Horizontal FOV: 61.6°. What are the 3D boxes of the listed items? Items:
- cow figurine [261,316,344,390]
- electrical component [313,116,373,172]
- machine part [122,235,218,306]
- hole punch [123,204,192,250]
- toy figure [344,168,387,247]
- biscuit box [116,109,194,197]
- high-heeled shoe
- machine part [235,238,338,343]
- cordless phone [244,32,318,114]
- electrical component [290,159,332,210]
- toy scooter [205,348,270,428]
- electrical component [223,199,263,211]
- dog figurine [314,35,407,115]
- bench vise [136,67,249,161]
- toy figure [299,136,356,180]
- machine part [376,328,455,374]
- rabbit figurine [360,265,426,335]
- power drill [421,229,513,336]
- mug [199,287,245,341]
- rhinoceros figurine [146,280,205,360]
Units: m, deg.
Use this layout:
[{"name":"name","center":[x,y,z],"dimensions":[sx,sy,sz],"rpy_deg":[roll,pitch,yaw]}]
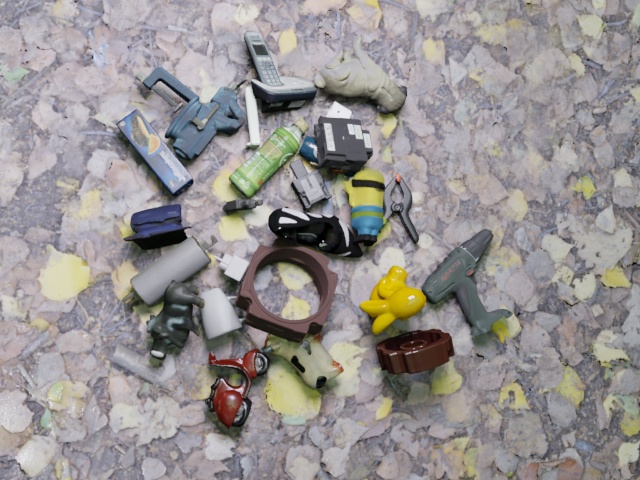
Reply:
[{"name":"cow figurine","center":[-0.049,0.258,1.236],"dimensions":[0.127,0.085,0.195],"rpy_deg":[-37,94,-15]},{"name":"electrical component","center":[0.057,-0.219,1.236],"dimensions":[0.134,0.058,0.115],"rpy_deg":[3,70,-22]},{"name":"machine part","center":[-0.332,0.068,1.201],"dimensions":[0.243,0.079,0.079],"rpy_deg":[-37,93,-9]},{"name":"hole punch","center":[-0.357,-0.038,1.187],"dimensions":[0.142,0.116,0.092],"rpy_deg":[-9,81,-10]},{"name":"toy figure","center":[0.114,-0.079,1.264],"dimensions":[0.089,0.082,0.180],"rpy_deg":[-10,72,28]},{"name":"biscuit box","center":[-0.370,-0.194,1.215],"dimensions":[0.063,0.059,0.202],"rpy_deg":[-39,94,-9]},{"name":"high-heeled shoe","center":[-0.002,-0.004,1.208],"dimensions":[0.249,0.145,0.086],"rpy_deg":[28,112,-12]},{"name":"machine part","center":[-0.071,0.110,1.198],"dimensions":[0.201,0.087,0.201],"rpy_deg":[21,58,-5]},{"name":"cordless phone","center":[-0.100,-0.395,1.243],"dimensions":[0.146,0.089,0.184],"rpy_deg":[-16,83,-35]},{"name":"electrical component","center":[-0.029,-0.137,1.272],"dimensions":[0.075,0.048,0.119],"rpy_deg":[-23,93,-10]},{"name":"toy scooter","center":[-0.204,0.322,1.211],"dimensions":[0.135,0.075,0.184],"rpy_deg":[23,81,-8]},{"name":"electrical component","center":[-0.179,-0.081,1.238],"dimensions":[0.063,0.094,0.021],"rpy_deg":[-5,88,-47]},{"name":"dog figurine","center":[0.098,-0.354,1.265],"dimensions":[0.172,0.121,0.190],"rpy_deg":[-41,95,-8]},{"name":"bench vise","center":[-0.292,-0.307,1.203],"dimensions":[0.240,0.129,0.223],"rpy_deg":[38,83,-12]},{"name":"toy figure","center":[0.026,-0.193,1.280],"dimensions":[0.154,0.058,0.064],"rpy_deg":[25,121,-8]},{"name":"machine part","center":[0.219,0.255,1.235],"dimensions":[0.179,0.179,0.056],"rpy_deg":[-15,92,-9]},{"name":"rabbit figurine","center":[0.171,0.137,1.229],"dimensions":[0.162,0.173,0.121],"rpy_deg":[-27,96,-13]},{"name":"power drill","center":[0.379,0.113,1.309],"dimensions":[0.232,0.086,0.207],"rpy_deg":[-35,97,-7]},{"name":"mug","center":[-0.222,0.159,1.214],"dimensions":[0.110,0.081,0.107],"rpy_deg":[-24,83,-7]},{"name":"rhinoceros figurine","center":[-0.321,0.179,1.178],"dimensions":[0.112,0.073,0.190],"rpy_deg":[9,113,-33]}]
